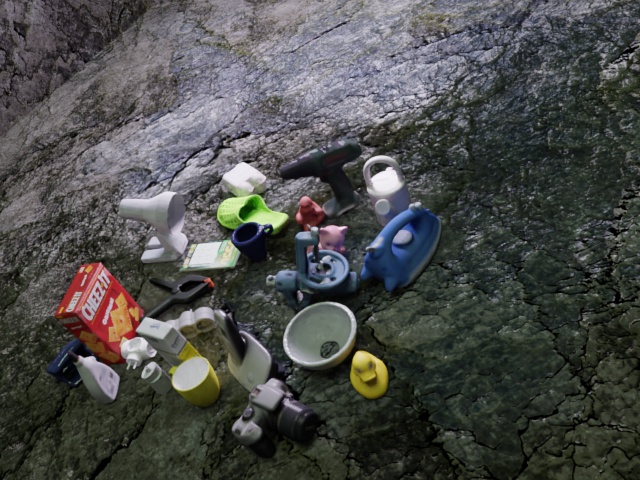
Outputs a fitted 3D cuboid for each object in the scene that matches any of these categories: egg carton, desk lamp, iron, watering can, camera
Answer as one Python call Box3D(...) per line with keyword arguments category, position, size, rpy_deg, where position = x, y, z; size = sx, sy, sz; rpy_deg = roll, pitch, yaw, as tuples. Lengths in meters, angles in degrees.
Box3D(category="egg carton", position=(-0.238, -0.181, 1.793), size=(0.107, 0.070, 0.149), rpy_deg=(-40, 43, -17))
Box3D(category="desk lamp", position=(-0.465, -0.039, 1.644), size=(0.202, 0.214, 0.118), rpy_deg=(-6, 44, 20))
Box3D(category="iron", position=(0.196, -0.008, 1.342), size=(0.118, 0.142, 0.259), rpy_deg=(21, 59, 40))
Box3D(category="watering can", position=(0.171, -0.126, 1.438), size=(0.101, 0.194, 0.172), rpy_deg=(-22, 41, 4))
Box3D(category="camera", position=(-0.083, 0.355, 1.129), size=(0.136, 0.101, 0.143), rpy_deg=(14, 54, 36))

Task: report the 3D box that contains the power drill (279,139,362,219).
Box3D(category="power drill", position=(0.021, -0.164, 1.541), size=(0.230, 0.209, 0.075), rpy_deg=(-33, 41, -9))

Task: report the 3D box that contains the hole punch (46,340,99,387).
Box3D(category="hole punch", position=(-0.643, 0.307, 1.461), size=(0.100, 0.091, 0.109), rpy_deg=(9, 51, 33))

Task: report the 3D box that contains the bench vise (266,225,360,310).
Box3D(category="bench vise", position=(-0.032, 0.071, 1.311), size=(0.207, 0.220, 0.121), rpy_deg=(-24, 41, 1))

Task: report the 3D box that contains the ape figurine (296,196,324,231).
Box3D(category="ape figurine", position=(-0.031, -0.079, 1.567), size=(0.077, 0.092, 0.076), rpy_deg=(-6, 44, 21))

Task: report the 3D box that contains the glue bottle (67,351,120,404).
Box3D(category="glue bottle", position=(-0.534, 0.311, 1.341), size=(0.037, 0.173, 0.078), rpy_deg=(-15, 42, 11))

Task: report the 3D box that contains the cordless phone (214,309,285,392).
Box3D(category="cordless phone", position=(-0.165, 0.237, 1.228), size=(0.094, 0.185, 0.147), rpy_deg=(-43, 44, -20))

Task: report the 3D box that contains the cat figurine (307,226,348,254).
Box3D(category="cat figurine", position=(0.013, 0.005, 1.437), size=(0.127, 0.118, 0.067), rpy_deg=(-3, 45, 24))

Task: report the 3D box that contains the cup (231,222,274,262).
Box3D(category="cup", position=(-0.169, 0.007, 1.542), size=(0.117, 0.095, 0.091), rpy_deg=(-23, 41, 2))

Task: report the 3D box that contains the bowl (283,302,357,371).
Box3D(category="bowl", position=(0.009, 0.221, 1.245), size=(0.167, 0.075, 0.167), rpy_deg=(-14, 42, 13))

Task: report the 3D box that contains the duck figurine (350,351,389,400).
Box3D(category="duck figurine", position=(0.091, 0.259, 1.156), size=(0.077, 0.086, 0.104), rpy_deg=(-25, 41, 0))
